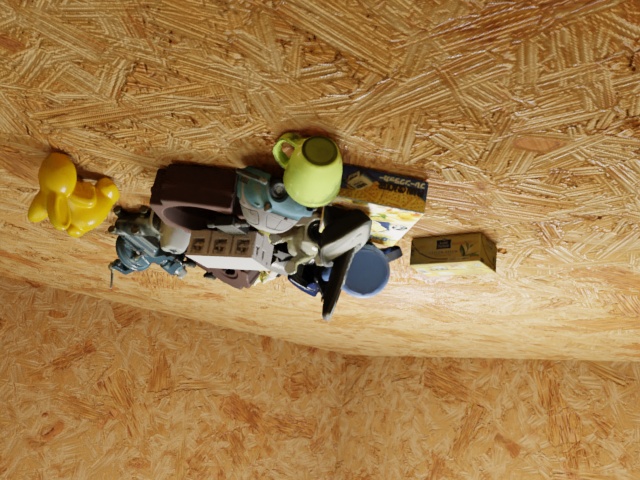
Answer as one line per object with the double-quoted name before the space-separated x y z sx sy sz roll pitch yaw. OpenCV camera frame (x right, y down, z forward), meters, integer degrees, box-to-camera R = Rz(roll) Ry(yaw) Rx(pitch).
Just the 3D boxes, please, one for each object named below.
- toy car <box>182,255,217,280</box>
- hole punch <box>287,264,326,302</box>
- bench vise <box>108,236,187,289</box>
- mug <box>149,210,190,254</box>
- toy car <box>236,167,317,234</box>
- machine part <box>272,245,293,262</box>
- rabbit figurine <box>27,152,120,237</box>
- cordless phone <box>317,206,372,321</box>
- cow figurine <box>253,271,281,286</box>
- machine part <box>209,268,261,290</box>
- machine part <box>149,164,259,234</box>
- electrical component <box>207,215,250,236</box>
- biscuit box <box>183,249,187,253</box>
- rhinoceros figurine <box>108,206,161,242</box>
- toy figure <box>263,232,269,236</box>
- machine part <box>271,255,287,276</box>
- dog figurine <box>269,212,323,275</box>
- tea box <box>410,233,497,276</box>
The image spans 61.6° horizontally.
"toy car" -0.324 0.053 1.517 0.053 0.089 0.202 7 162 17
"hole punch" -0.021 0.081 1.409 0.092 0.142 0.115 1 148 19
"bench vise" -0.493 0.050 1.503 0.241 0.129 0.223 -23 140 29
"mug" -0.340 -0.028 1.239 0.109 0.107 0.081 20 158 -38
"toy car" -0.088 -0.065 0.972 0.161 0.103 0.109 23 -176 -46
"machine part" -0.089 0.031 1.318 0.084 0.039 0.138 2 167 28
"rabbit figurine" -0.514 -0.095 1.080 0.122 0.162 0.173 17 147 14
"cordless phone" 0.028 0.045 0.946 0.089 0.184 0.146 14 163 5
"cow figurine" -0.139 0.083 1.552 0.098 0.068 0.167 -14 177 -28
"machine part" -0.241 0.057 1.424 0.180 0.056 0.179 24 145 18
"machine part" -0.221 -0.073 1.075 0.202 0.087 0.201 6 163 3
"electrical component" -0.165 -0.026 1.020 0.094 0.021 0.063 -2 160 27
"biscuit box" -0.319 0.010 1.351 0.203 0.059 0.062 11 169 46
"rhinoceros figurine" -0.425 -0.032 1.323 0.190 0.073 0.112 4 161 15
"toy figure" -0.185 -0.029 1.212 0.180 0.089 0.082 12 -167 22
"machine part" -0.079 0.064 1.458 0.079 0.079 0.243 -8 155 43
"dog figurine" -0.005 -0.006 1.217 0.172 0.121 0.190 -17 180 19
"tea box" 0.299 0.035 1.207 0.170 0.068 0.098 -7 158 37
